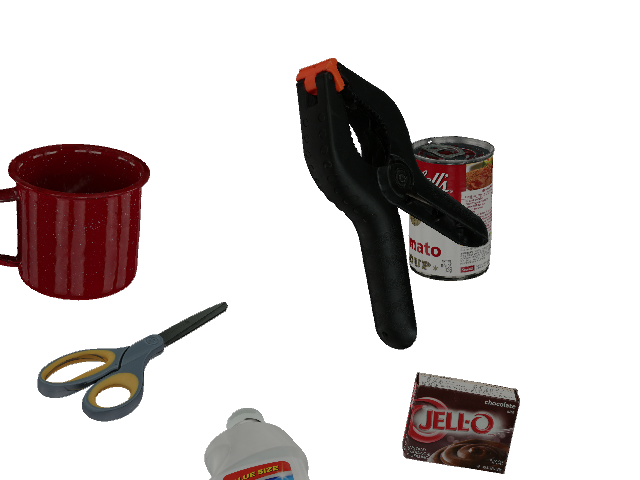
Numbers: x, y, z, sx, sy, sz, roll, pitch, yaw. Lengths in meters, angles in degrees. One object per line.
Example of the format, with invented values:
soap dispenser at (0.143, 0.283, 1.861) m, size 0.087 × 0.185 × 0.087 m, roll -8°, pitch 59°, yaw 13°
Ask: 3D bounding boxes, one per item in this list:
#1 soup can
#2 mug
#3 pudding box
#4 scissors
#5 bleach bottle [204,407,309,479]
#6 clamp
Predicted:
soup can at (0.105, -0.027, 0.863) m, size 0.068 × 0.102 × 0.068 m, roll -1°, pitch 21°, yaw 0°
mug at (-0.176, -0.011, 0.724) m, size 0.117 × 0.081 × 0.093 m, roll -7°, pitch 28°, yaw -28°
pudding box at (0.151, 0.196, 1.151) m, size 0.113 × 0.090 × 0.039 m, roll 8°, pitch 21°, yaw 1°
scissors at (-0.143, 0.104, 0.923) m, size 0.201 × 0.016 × 0.096 m, roll -16°, pitch 38°, yaw -33°
bleach bottle at (-0.049, 0.207, 0.736) m, size 0.102 × 0.068 × 0.251 m, roll -7°, pitch 31°, yaw -6°
clamp at (0.034, -0.023, 0.632) m, size 0.039 × 0.171 × 0.120 m, roll -20°, pitch 30°, yaw 41°
